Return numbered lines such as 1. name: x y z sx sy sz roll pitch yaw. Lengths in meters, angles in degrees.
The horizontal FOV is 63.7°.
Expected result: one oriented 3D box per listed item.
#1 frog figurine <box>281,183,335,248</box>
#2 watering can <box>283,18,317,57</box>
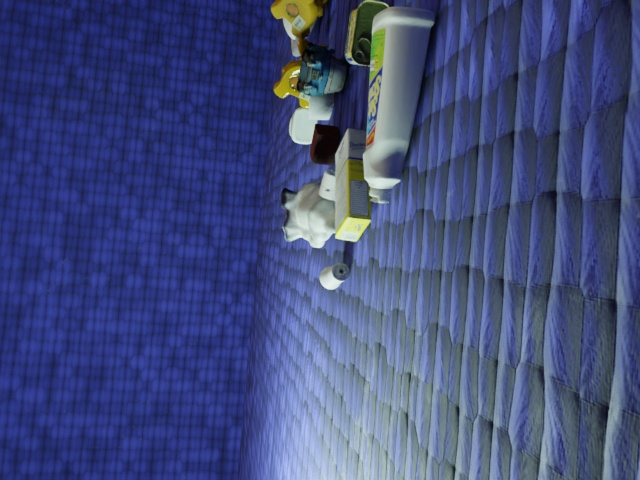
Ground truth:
1. frog figurine: 0.003 -0.054 1.071 0.159 0.121 0.139 -1 72 43
2. watering can: -0.055 -0.740 1.569 0.222 0.104 0.351 144 129 -73
